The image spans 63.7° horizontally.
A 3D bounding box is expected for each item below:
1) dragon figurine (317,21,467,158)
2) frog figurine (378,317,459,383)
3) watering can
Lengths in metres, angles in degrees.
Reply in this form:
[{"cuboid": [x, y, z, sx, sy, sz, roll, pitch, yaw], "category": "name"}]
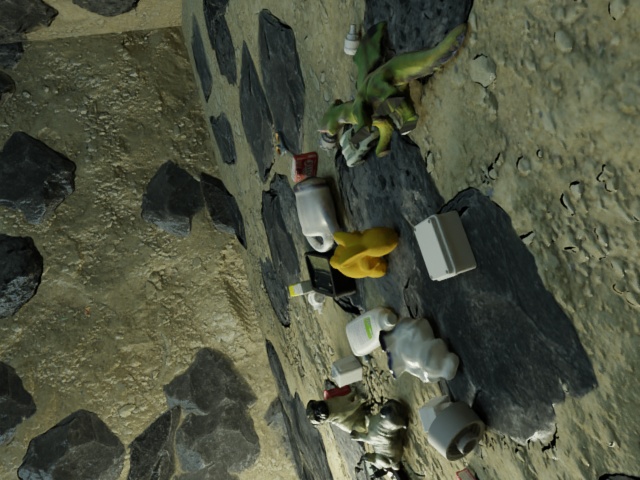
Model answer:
[{"cuboid": [0.113, -0.316, 0.980, 0.402, 0.122, 0.248, -45, 49, 46], "category": "dragon figurine"}, {"cuboid": [0.222, 0.232, 1.088, 0.159, 0.123, 0.138, -7, 87, 36], "category": "frog figurine"}, {"cuboid": [0.004, -0.074, 1.467, 0.347, 0.104, 0.224, -178, 75, -72], "category": "watering can"}]
